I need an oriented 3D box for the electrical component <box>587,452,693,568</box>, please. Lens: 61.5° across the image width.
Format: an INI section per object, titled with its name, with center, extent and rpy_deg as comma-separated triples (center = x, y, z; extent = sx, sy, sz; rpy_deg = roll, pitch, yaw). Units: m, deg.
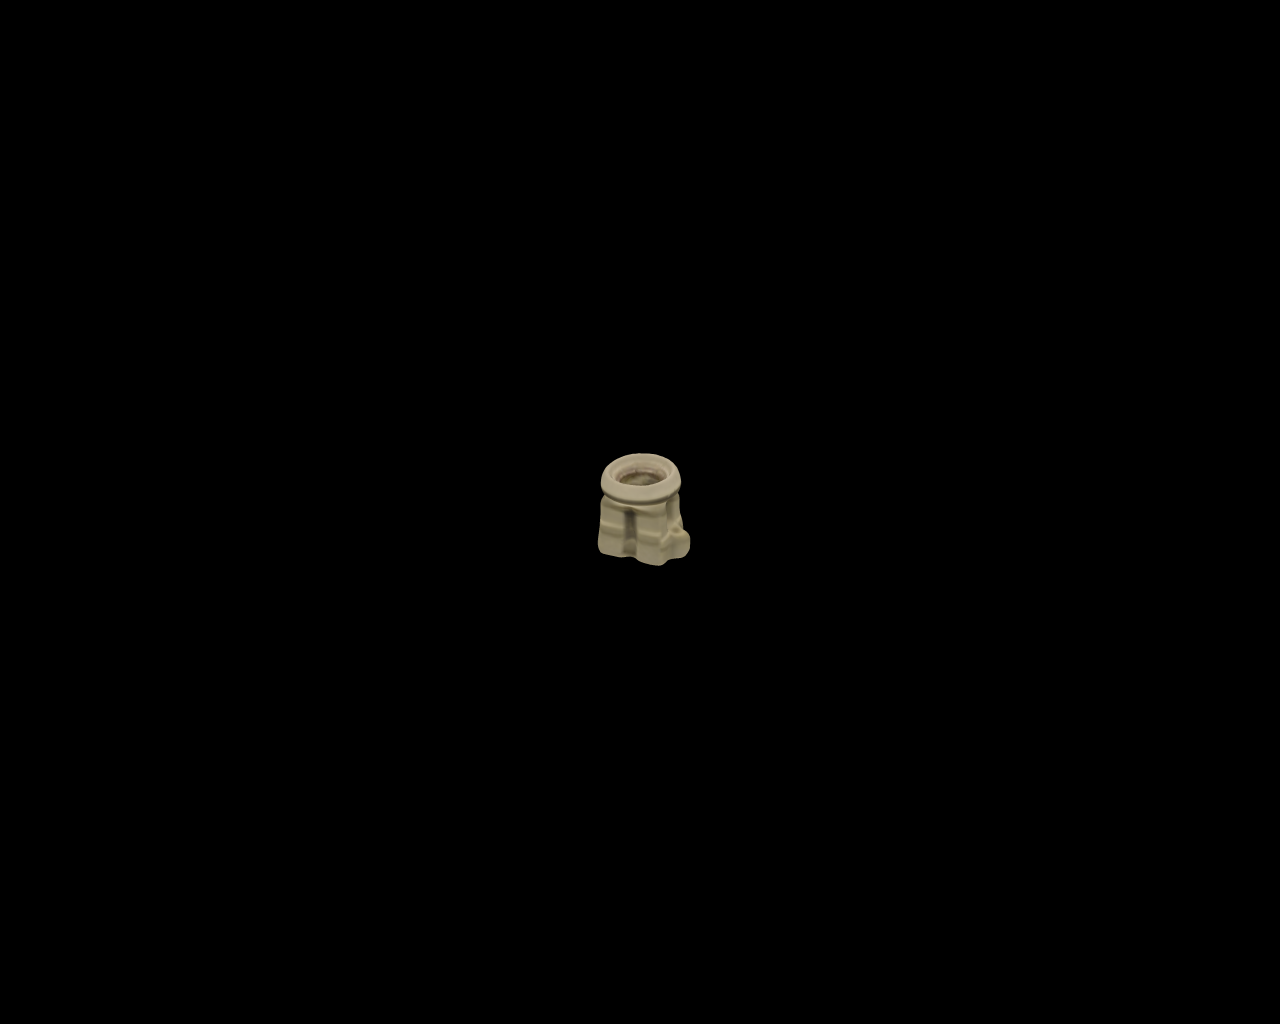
[electrical component]
center = 0.001, -0.003, 0.650
extent = 0.066, 0.055, 0.048
rpy_deg = 11, 32, 18
